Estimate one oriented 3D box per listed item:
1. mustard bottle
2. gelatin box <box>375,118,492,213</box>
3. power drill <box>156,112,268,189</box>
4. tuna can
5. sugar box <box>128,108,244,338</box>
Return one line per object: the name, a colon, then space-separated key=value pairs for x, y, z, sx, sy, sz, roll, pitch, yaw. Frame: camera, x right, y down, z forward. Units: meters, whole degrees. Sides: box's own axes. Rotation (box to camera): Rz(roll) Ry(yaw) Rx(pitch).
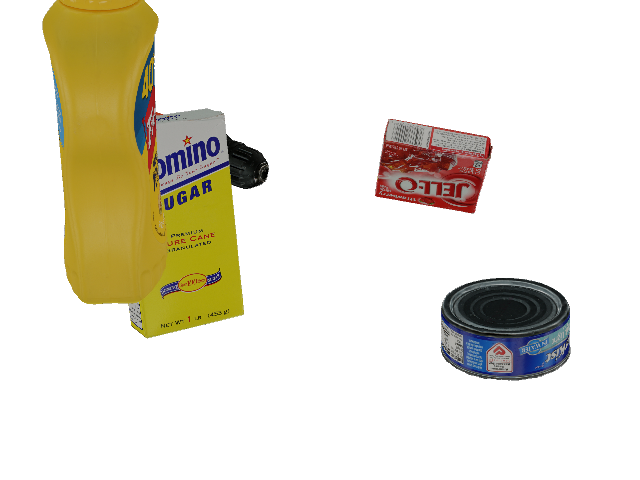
mustard bottle: x=-0.113 y=-0.068 z=0.564 sx=0.058 sy=0.192 sz=0.096 roll=0 pitch=32 yaw=-4
gelatin box: x=0.094 y=-0.061 z=0.902 sx=0.089 sy=0.030 sz=0.073 roll=11 pitch=-36 yaw=4
power drill: x=-0.134 y=-0.035 z=1.099 sx=0.185 sy=0.188 sz=0.057 roll=22 pitch=33 yaw=28
tuna can: x=0.122 y=0.057 z=0.708 sx=0.086 sy=0.034 sz=0.086 roll=-4 pitch=23 yaw=1
sugar box: x=-0.119 y=-0.015 z=0.888 sx=0.093 sy=0.176 sz=0.048 roll=-13 pitch=20 yaw=-26
